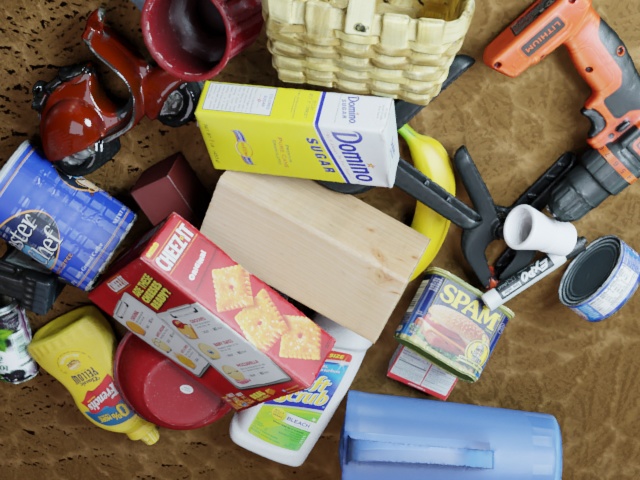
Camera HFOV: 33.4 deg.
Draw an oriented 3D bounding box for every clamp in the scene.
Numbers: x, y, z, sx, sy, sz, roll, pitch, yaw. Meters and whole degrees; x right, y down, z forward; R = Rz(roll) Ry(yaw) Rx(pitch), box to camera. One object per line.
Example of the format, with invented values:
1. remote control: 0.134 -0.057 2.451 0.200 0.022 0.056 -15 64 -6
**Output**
1. clamp: 0.061 -0.082 1.036 0.210 0.036 0.164 -7 99 24
2. clamp: 0.176 -0.024 1.071 0.120 0.039 0.172 14 121 -2

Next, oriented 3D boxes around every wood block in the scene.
1. wood block: -0.007 0.001 1.069 0.206 0.090 0.091 28 125 6

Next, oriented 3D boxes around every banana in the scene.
1. banana: 0.102 -0.026 1.090 0.070 0.037 0.198 24 125 30

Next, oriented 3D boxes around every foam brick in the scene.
1. foam brick: -0.152 -0.041 1.118 0.051 0.053 0.078 -22 115 22

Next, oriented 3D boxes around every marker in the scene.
1. marker: 0.219 0.032 1.084 0.121 0.020 0.020 -33 113 0

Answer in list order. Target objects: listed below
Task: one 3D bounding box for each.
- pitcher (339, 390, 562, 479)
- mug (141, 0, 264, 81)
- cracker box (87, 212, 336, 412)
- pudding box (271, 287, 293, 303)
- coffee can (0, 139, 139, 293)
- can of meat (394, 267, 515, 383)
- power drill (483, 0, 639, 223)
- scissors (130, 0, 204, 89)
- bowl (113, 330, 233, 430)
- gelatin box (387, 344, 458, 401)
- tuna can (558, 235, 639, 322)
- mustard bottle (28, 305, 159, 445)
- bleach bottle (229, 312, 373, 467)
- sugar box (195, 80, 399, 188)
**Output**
1. pitcher: 0.141 0.241 1.185 0.243 0.149 0.145 3 123 6
2. mug: -0.094 -0.206 0.975 0.117 0.081 0.093 -20 106 33
3. cracker box: -0.113 0.079 1.099 0.213 0.072 0.164 40 148 -14
4. pudding box: -0.084 0.053 1.171 0.113 0.039 0.090 18 126 3
5. coffee can: -0.277 -0.025 1.122 0.140 0.102 0.103 34 121 -11
6. can of meat: 0.138 0.090 1.115 0.102 0.057 0.084 31 79 -9
7. power drill: 0.238 -0.126 0.974 0.187 0.057 0.185 42 106 -17
8. scissors: -0.150 -0.232 1.020 0.096 0.016 0.201 -37 109 28
9. bowl: -0.154 0.158 1.211 0.162 0.055 0.162 -3 112 -8
10. gelatin box: 0.125 0.126 1.181 0.073 0.030 0.089 23 123 -2
11. tuna can: 0.280 0.039 1.063 0.033 0.086 0.086 36 121 -14
12. mustard bottle: -0.252 0.171 1.265 0.096 0.058 0.191 -26 114 18
13. bleach bottle: -0.012 0.140 1.199 0.102 0.068 0.251 24 121 -4
14. sugar box: -0.019 -0.096 0.982 0.176 0.048 0.093 9 152 14
